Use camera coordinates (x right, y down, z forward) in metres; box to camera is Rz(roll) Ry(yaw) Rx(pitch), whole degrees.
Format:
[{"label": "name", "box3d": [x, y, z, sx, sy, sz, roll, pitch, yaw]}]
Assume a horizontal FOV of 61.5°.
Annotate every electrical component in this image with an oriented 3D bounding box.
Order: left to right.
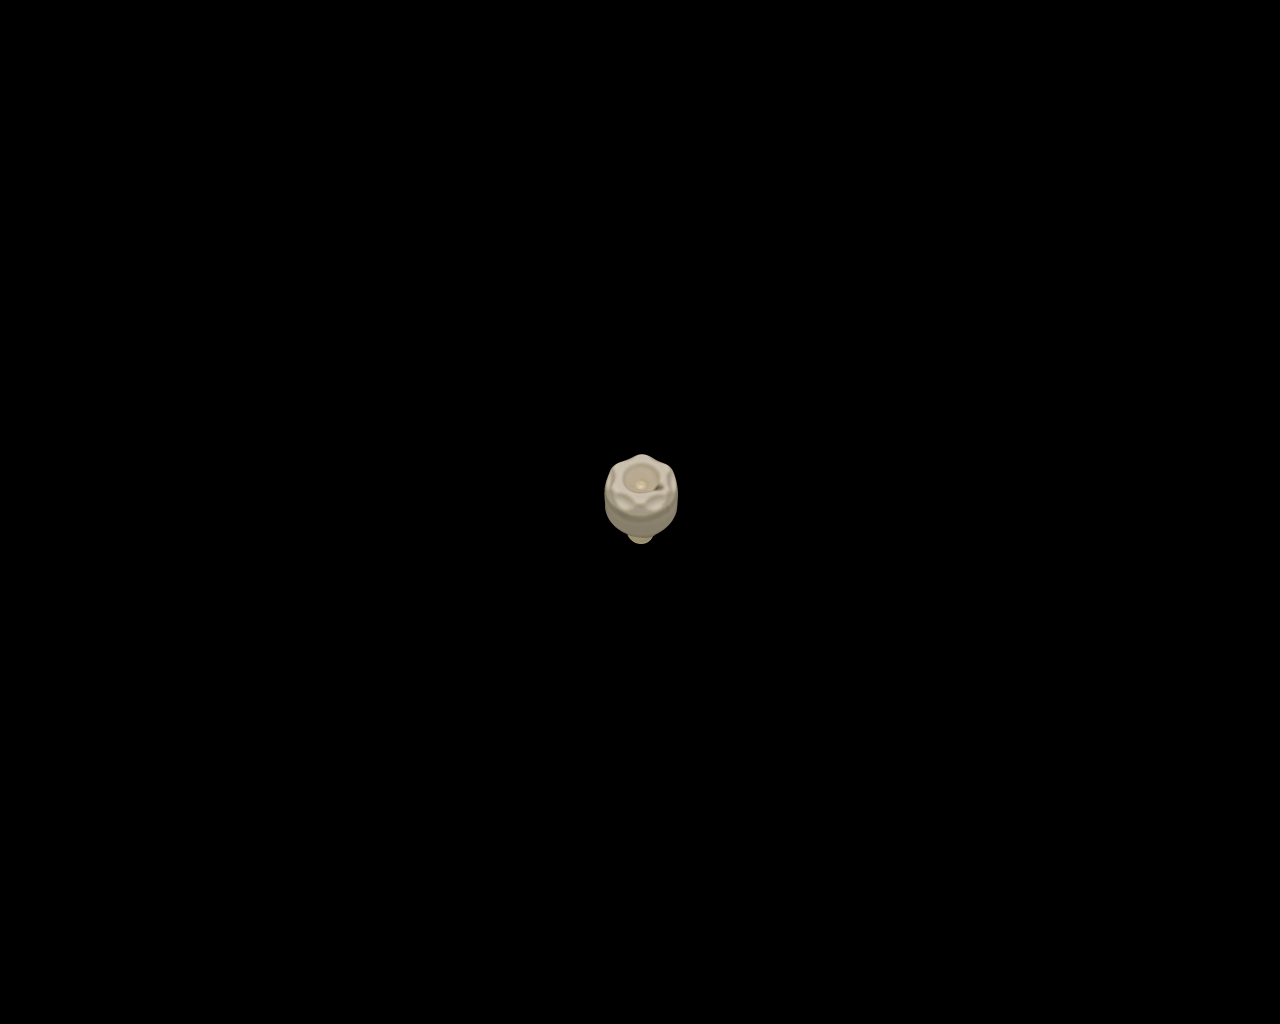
[{"label": "electrical component", "box3d": [0.001, -0.003, 0.650, 0.043, 0.043, 0.062, 0, -36, 0]}]
